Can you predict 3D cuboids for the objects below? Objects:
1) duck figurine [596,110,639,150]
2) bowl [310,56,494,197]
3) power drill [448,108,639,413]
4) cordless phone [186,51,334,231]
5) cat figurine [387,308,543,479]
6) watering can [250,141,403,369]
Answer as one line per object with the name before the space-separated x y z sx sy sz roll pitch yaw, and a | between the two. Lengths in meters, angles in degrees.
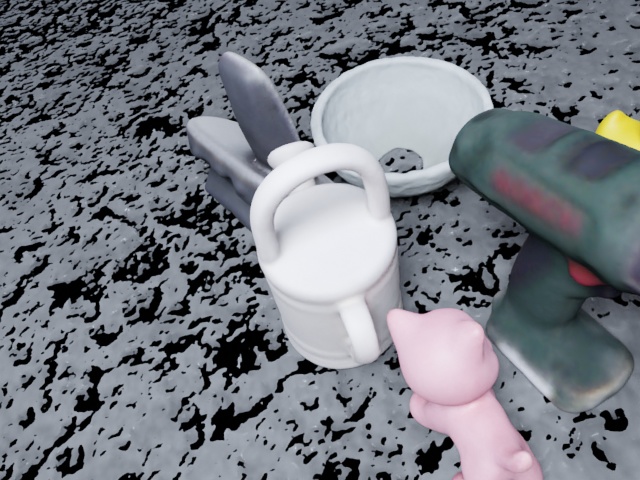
duck figurine | 0.296 -0.091 0.502 0.077 0.086 0.104 -33 55 -15
bowl | 0.078 -0.097 0.550 0.167 0.075 0.167 -4 53 6
power drill | 0.171 0.024 0.359 0.076 0.209 0.229 -32 55 -14
cordless phone | -0.064 -0.101 0.506 0.147 0.185 0.094 35 66 29
cat figurine | 0.095 0.100 0.373 0.067 0.118 0.127 -24 53 -8
watering can | 0.002 0.002 0.413 0.101 0.194 0.172 -37 56 -17
